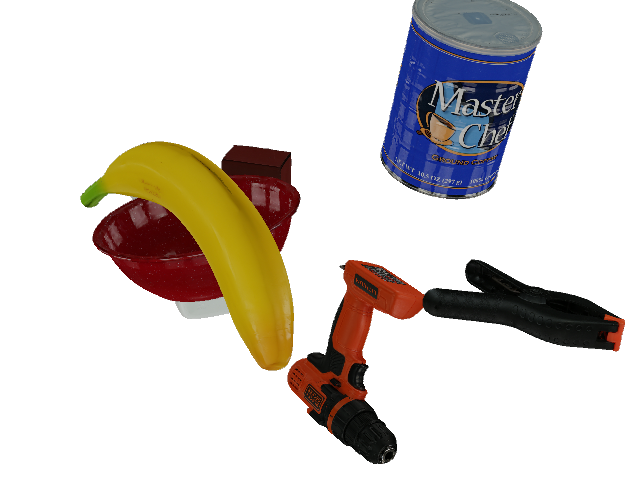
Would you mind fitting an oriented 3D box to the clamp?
[{"bbox_3d":[0.187,0.057,0.960,0.171,0.039,0.120,15,27,16],"label":"clamp"}]

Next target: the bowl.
[{"bbox_3d":[-0.090,0.003,0.828,0.162,0.055,0.162,-9,23,4],"label":"bowl"}]

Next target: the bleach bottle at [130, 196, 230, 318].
[{"bbox_3d":[-0.141,-0.017,1.084,0.102,0.068,0.251,-9,33,-27],"label":"bleach bottle"}]

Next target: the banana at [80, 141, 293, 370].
[{"bbox_3d":[-0.067,-0.007,0.599,0.037,0.070,0.198,2,27,-45],"label":"banana"}]

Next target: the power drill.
[{"bbox_3d":[0.048,0.130,1.178,0.057,0.188,0.185,13,16,-41],"label":"power drill"}]

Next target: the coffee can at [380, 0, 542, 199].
[{"bbox_3d":[0.112,-0.120,0.872,0.102,0.140,0.103,7,37,-5],"label":"coffee can"}]

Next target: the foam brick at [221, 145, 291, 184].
[{"bbox_3d":[-0.079,-0.081,1.319,0.078,0.053,0.051,8,29,13],"label":"foam brick"}]
